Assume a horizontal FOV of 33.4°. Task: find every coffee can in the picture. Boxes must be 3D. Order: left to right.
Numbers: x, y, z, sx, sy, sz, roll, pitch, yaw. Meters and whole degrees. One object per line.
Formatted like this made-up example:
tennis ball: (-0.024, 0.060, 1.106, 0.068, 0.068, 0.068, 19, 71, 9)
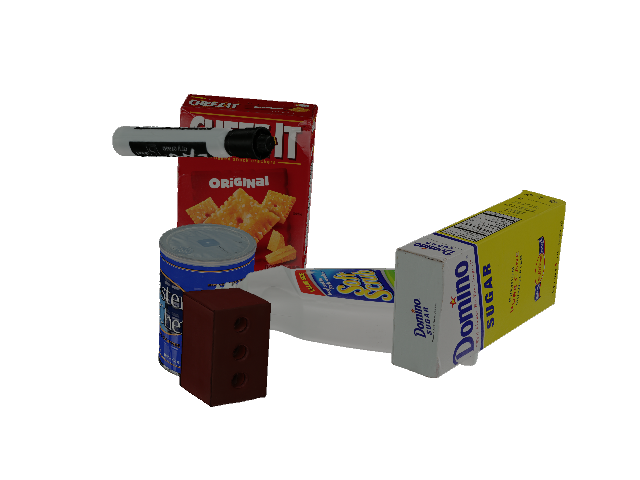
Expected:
coffee can: (-0.123, 0.065, 1.152, 0.103, 0.140, 0.103, 3, 22, -2)

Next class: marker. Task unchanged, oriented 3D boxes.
marker: (-0.076, -0.058, 0.634, 0.121, 0.020, 0.020, 5, 3, 37)

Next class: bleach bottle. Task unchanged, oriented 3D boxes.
bleach bottle: (0.024, 0.066, 1.023, 0.251, 0.068, 0.102, 3, 28, 3)

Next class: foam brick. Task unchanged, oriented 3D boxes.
foam brick: (-0.074, 0.080, 0.825, 0.052, 0.078, 0.051, -5, 14, -34)

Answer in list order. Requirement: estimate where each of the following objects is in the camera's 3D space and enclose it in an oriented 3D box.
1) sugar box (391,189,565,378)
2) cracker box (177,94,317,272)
sugar box: (0.122, 0.029, 0.800, 0.048, 0.093, 0.175, 16, 26, 34)
cracker box: (-0.093, -0.065, 1.327, 0.164, 0.214, 0.072, 5, 22, 1)
